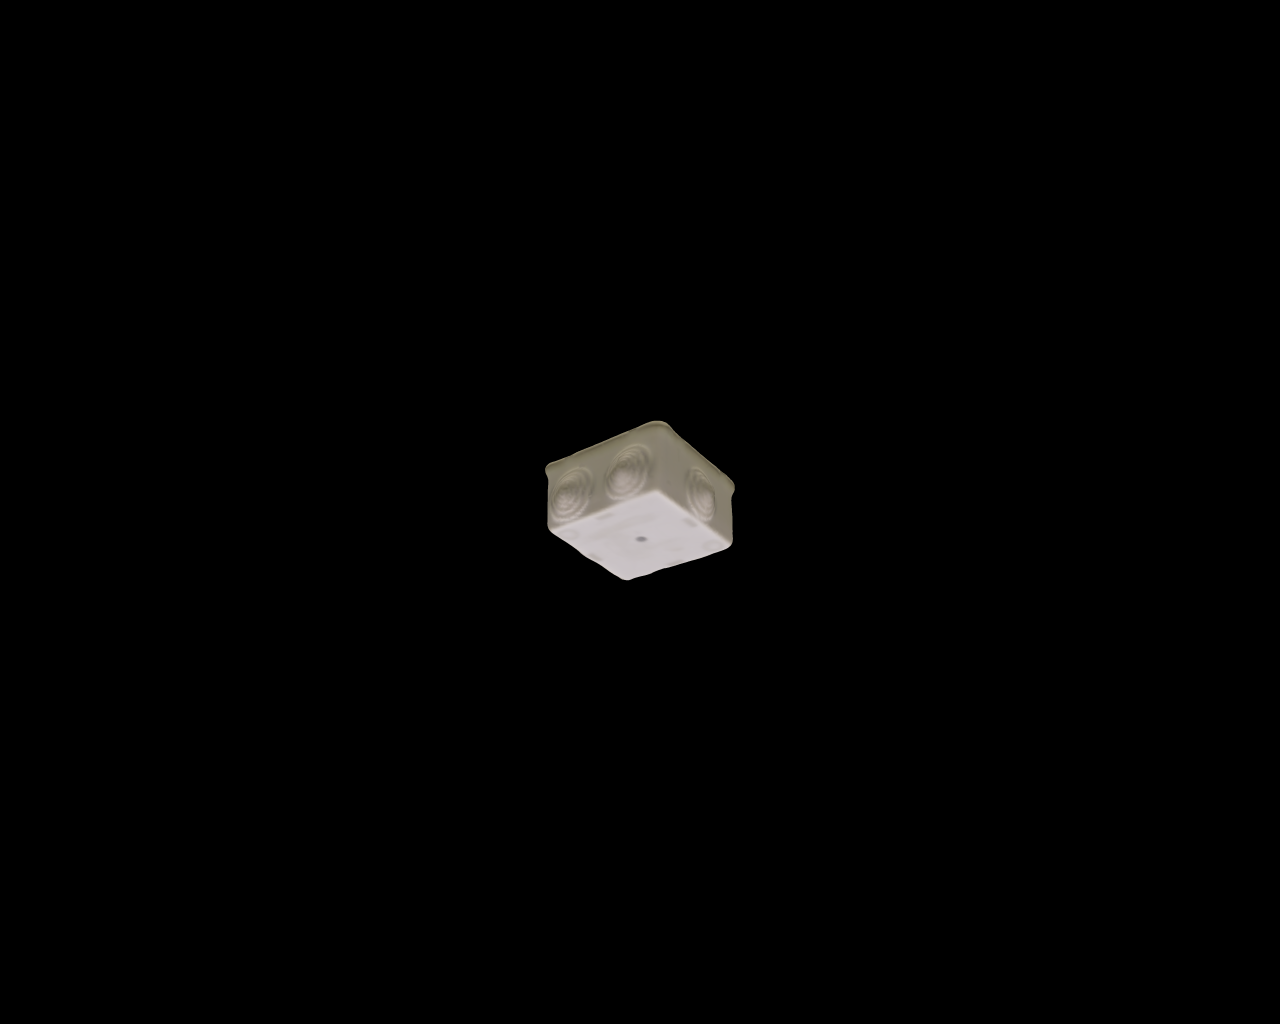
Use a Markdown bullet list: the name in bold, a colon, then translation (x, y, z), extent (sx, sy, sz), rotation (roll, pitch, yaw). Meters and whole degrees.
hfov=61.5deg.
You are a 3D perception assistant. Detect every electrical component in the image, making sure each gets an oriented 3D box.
- **electrical component**: translation (0.001, -0.003, 0.650), extent (0.099, 0.048, 0.099), rotation (-19, -36, 29)
